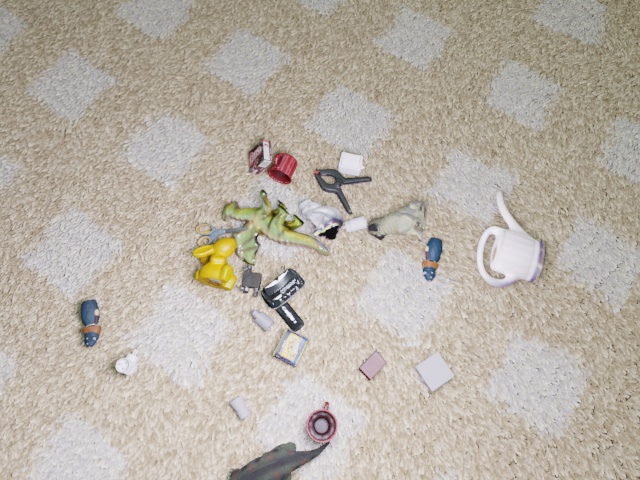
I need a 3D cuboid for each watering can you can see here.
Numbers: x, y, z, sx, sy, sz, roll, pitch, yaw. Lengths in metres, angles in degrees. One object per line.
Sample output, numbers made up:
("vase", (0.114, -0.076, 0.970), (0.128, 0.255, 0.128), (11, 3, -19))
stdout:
("watering can", (0.665, 0.007, 1.767), (0.225, 0.102, 0.353), (19, 70, 6))

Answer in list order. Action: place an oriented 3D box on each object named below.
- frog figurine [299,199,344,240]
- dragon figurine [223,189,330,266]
("frog figurine", (0.005, -0.091, 1.804), (0.138, 0.120, 0.162), (-4, 55, -37))
("dragon figurine", (-0.184, -0.015, 1.796), (0.242, 0.121, 0.414), (-46, 72, 2))
